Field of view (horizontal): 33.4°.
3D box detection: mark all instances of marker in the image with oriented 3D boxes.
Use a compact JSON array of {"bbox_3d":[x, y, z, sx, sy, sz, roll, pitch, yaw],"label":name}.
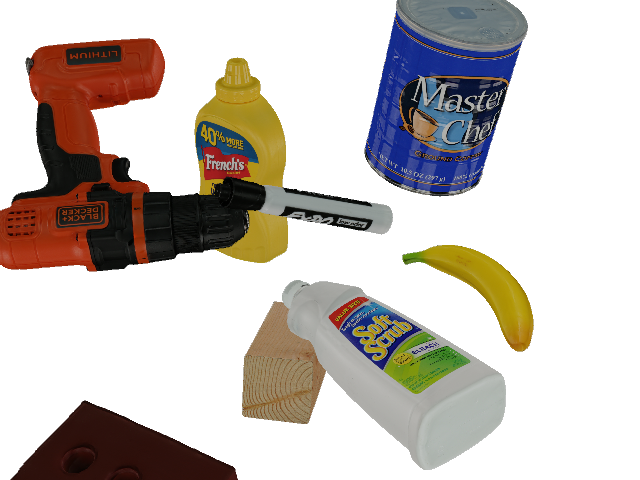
[{"bbox_3d":[-0.009,-0.021,0.646,0.120,0.020,0.020,9,-5,-33],"label":"marker"}]

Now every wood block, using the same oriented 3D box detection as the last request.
[{"bbox_3d":[-0.041,0.162,1.458,0.091,0.090,0.206,6,17,6],"label":"wood block"}]

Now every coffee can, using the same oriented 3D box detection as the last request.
[{"bbox_3d":[0.098,-0.122,0.861,0.102,0.140,0.103,7,38,-6],"label":"coffee can"}]

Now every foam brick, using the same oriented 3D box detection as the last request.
[{"bbox_3d":[-0.075,0.111,0.425,0.078,0.051,0.052,18,44,23],"label":"foam brick"}]

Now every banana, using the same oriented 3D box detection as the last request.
[{"bbox_3d":[0.170,0.051,1.118,0.069,0.037,0.198,-37,40,-12],"label":"banana"}]

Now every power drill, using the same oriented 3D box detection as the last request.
[{"bbox_3d":[-0.151,-0.065,0.804,0.184,0.187,0.057,-4,-32,-6],"label":"power drill"}]

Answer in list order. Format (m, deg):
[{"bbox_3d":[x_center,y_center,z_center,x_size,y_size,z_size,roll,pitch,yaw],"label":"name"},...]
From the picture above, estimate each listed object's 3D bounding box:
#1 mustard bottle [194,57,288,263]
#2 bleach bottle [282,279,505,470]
[{"bbox_3d":[-0.075,-0.078,1.003,0.096,0.192,0.058,24,37,34],"label":"mustard bottle"},{"bbox_3d":[0.043,0.100,0.946,0.102,0.068,0.251,-23,35,-30],"label":"bleach bottle"}]
